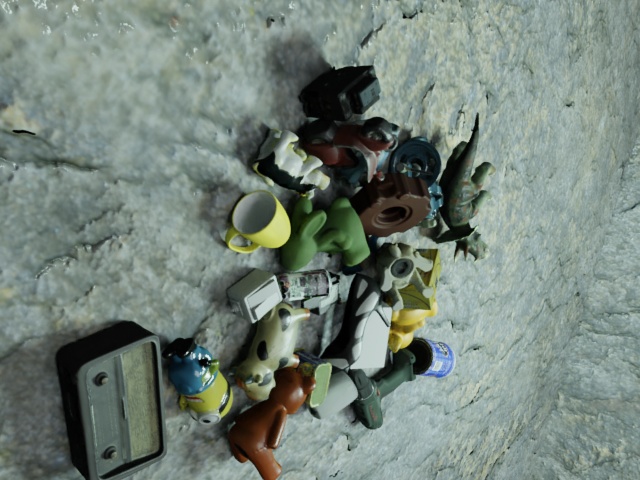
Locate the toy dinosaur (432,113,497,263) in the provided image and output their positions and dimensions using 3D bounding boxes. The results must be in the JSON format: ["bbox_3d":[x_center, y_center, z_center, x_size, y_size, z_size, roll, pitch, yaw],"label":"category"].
[{"bbox_3d":[0.357,-0.111,1.378,0.192,0.131,0.404,-52,140,-29],"label":"toy dinosaur"}]

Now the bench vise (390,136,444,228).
[{"bbox_3d":[0.217,-0.133,1.230,0.240,0.129,0.223,-5,99,-66],"label":"bench vise"}]

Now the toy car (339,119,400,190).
[{"bbox_3d":[0.081,-0.190,1.105,0.103,0.109,0.161,33,93,-23],"label":"toy car"}]

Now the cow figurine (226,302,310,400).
[{"bbox_3d":[-0.102,0.215,1.040,0.127,0.086,0.194,17,87,-47],"label":"cow figurine"}]

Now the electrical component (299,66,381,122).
[{"bbox_3d":[0.046,-0.275,1.002,0.115,0.134,0.058,-48,133,-28],"label":"electrical component"}]

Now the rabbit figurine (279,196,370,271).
[{"bbox_3d":[-0.002,-0.003,1.055,0.170,0.121,0.158,-27,130,-22],"label":"rabbit figurine"}]

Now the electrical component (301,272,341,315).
[{"bbox_3d":[-0.008,0.119,1.138,0.119,0.048,0.074,-24,118,-40],"label":"electrical component"}]

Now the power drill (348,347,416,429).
[{"bbox_3d":[0.159,0.359,1.375,0.207,0.086,0.231,-37,129,-39],"label":"power drill"}]

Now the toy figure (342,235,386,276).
[{"bbox_3d":[0.102,0.018,1.217,0.064,0.058,0.154,41,73,-36],"label":"toy figure"}]

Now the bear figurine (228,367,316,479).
[{"bbox_3d":[-0.091,0.355,1.078,0.196,0.120,0.131,-44,135,-36],"label":"bear figurine"}]

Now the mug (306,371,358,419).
[{"bbox_3d":[0.017,0.346,1.221,0.107,0.081,0.109,-35,108,-28],"label":"mug"}]

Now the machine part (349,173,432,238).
[{"bbox_3d":[0.145,-0.067,1.122,0.179,0.179,0.056,24,44,-48],"label":"machine part"}]

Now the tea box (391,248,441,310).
[{"bbox_3d":[0.237,0.093,1.316,0.170,0.098,0.068,-58,142,-49],"label":"tea box"}]

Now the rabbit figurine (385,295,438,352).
[{"bbox_3d":[0.209,0.217,1.361,0.162,0.122,0.173,-41,148,-39],"label":"rabbit figurine"}]

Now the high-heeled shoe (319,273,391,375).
[{"bbox_3d":[0.043,0.190,1.178,0.249,0.086,0.145,-37,100,-3],"label":"high-heeled shoe"}]

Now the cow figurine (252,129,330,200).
[{"bbox_3d":[-0.049,-0.124,0.998,0.167,0.068,0.098,41,78,-43],"label":"cow figurine"}]

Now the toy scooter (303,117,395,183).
[{"bbox_3d":[0.060,-0.165,1.021,0.075,0.184,0.135,-64,145,-35],"label":"toy scooter"}]

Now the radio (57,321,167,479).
[{"bbox_3d":[-0.316,0.253,0.827,0.131,0.073,0.229,-17,114,-44],"label":"radio"}]

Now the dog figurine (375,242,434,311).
[{"bbox_3d":[0.160,0.040,1.208,0.121,0.191,0.172,-15,124,-8],"label":"dog figurine"}]

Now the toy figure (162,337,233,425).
[{"bbox_3d":[-0.208,0.245,0.939,0.089,0.082,0.179,-35,124,-33],"label":"toy figure"}]
